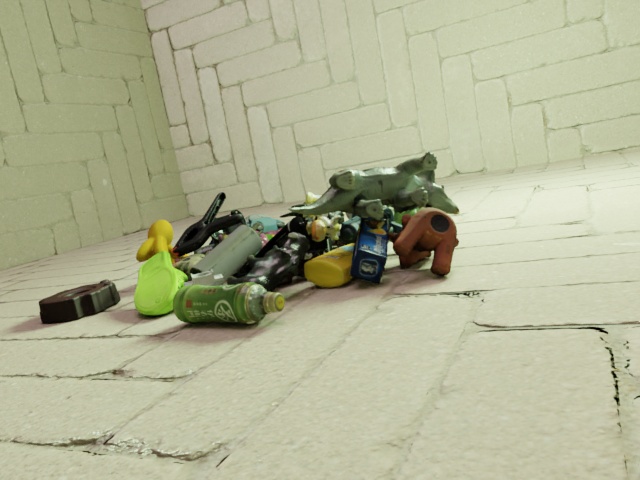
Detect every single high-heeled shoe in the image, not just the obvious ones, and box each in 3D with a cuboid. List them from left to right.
[{"bbox_3d":[-0.102,0.019,1.218,0.145,0.086,0.248,-20,-16,-12],"label":"high-heeled shoe"}]

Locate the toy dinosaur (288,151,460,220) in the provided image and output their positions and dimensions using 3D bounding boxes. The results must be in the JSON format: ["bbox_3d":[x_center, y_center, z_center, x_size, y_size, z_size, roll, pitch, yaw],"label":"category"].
[{"bbox_3d":[0.108,-0.101,1.120,0.405,0.131,0.192,-6,-1,-16],"label":"toy dinosaur"}]

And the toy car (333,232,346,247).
[{"bbox_3d":[0.033,-0.005,1.503,0.202,0.056,0.073,-3,12,39],"label":"toy car"}]

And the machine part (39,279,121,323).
[{"bbox_3d":[-0.576,0.146,1.286,0.179,0.056,0.179,-12,9,2],"label":"machine part"}]

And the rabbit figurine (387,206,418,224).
[{"bbox_3d":[0.252,-0.061,1.528,0.170,0.121,0.159,7,2,0],"label":"rabbit figurine"}]

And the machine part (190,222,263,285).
[{"bbox_3d":[-0.214,0.043,1.239,0.079,0.079,0.243,-2,36,47],"label":"machine part"}]

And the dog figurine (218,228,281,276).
[{"bbox_3d":[-0.152,0.021,1.415,0.219,0.108,0.192,-11,7,-19],"label":"dog figurine"}]

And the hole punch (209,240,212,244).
[{"bbox_3d":[-0.304,0.004,1.778,0.116,0.092,0.142,-22,17,-38],"label":"hole punch"}]

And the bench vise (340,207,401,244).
[{"bbox_3d":[0.168,-0.021,1.278,0.241,0.128,0.223,18,13,29],"label":"bench vise"}]

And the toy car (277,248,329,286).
[{"bbox_3d":[-0.067,0.067,1.169,0.202,0.053,0.089,-17,-5,-31],"label":"toy car"}]

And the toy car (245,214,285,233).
[{"bbox_3d":[-0.197,-0.037,1.729,0.161,0.103,0.109,-19,-32,-38],"label":"toy car"}]

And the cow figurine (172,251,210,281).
[{"bbox_3d":[-0.303,0.075,1.329,0.127,0.085,0.195,-14,5,-8],"label":"cow figurine"}]

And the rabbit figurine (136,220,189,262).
[{"bbox_3d":[-0.434,0.033,1.462,0.122,0.173,0.162,-5,6,12],"label":"rabbit figurine"}]

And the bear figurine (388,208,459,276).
[{"bbox_3d":[0.190,0.015,1.069,0.132,0.120,0.196,-62,4,-25],"label":"bear figurine"}]

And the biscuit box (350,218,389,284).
[{"bbox_3d":[0.101,0.012,1.080,0.059,0.062,0.203,17,24,0],"label":"biscuit box"}]

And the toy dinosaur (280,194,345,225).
[{"bbox_3d":[-0.017,-0.076,1.567,0.198,0.105,0.471,-20,-12,-32],"label":"toy dinosaur"}]

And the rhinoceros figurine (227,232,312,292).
[{"bbox_3d":[-0.092,0.053,1.039,0.112,0.073,0.190,-18,22,47],"label":"rhinoceros figurine"}]

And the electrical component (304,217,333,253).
[{"bbox_3d":[-0.003,-0.004,1.353,0.058,0.114,0.134,-6,9,6],"label":"electrical component"}]

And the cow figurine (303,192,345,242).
[{"bbox_3d":[0.015,-0.046,1.217,0.098,0.068,0.167,4,31,-11],"label":"cow figurine"}]

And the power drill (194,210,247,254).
[{"bbox_3d":[-0.252,-0.005,1.551,0.232,0.086,0.207,-18,-18,-17],"label":"power drill"}]
